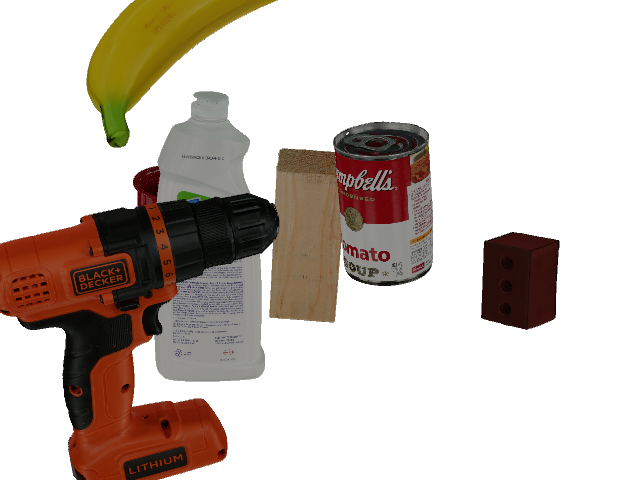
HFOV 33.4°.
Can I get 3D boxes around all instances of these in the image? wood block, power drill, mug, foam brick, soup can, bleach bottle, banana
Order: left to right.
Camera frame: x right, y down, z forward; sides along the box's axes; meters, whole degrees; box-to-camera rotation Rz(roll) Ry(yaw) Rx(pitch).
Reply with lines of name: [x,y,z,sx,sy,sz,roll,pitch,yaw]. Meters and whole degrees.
power drill: [-0.109,0.064,0.694,0.184,0.188,0.057,-12,27,-13]
mug: [-0.161,-0.032,1.161,0.093,0.081,0.117,-6,30,-23]
bleach bottle: [-0.092,-0.003,0.924,0.102,0.251,0.068,0,21,-13]
banana: [-0.051,-0.117,0.546,0.070,0.197,0.037,40,-23,19]
wood block: [-0.017,-0.007,1.399,0.090,0.206,0.091,4,24,-1]
soup can: [0.046,-0.027,0.772,0.068,0.102,0.068,-4,26,2]
foam brick: [0.185,0.037,0.989,0.053,0.078,0.051,12,20,41]
